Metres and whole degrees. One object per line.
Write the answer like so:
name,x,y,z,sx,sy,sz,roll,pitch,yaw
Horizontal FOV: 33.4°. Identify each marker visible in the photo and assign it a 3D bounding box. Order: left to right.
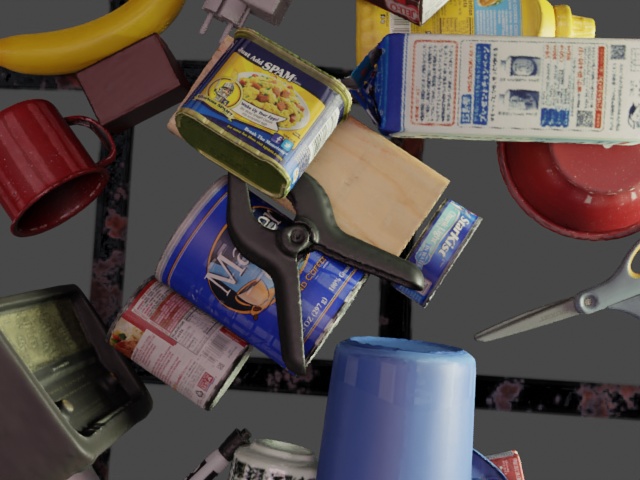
marker,-0.103,0.202,0.893,0.121,0.020,0.020,-44,86,2

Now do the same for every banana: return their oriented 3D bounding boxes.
banana,-0.186,-0.182,0.907,0.198,0.037,0.070,-29,70,2

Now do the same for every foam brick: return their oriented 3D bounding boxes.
foam brick,-0.154,-0.130,0.892,0.078,0.053,0.051,-26,86,2

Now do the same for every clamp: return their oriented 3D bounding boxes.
clamp,-0.005,0.001,0.790,0.120,0.039,0.171,-26,81,-13

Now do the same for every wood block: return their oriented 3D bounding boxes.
wood block,-0.008,-0.065,0.859,0.206,0.091,0.090,34,92,4

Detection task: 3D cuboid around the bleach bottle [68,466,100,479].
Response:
bleach bottle,-0.231,0.196,0.883,0.102,0.068,0.251,-27,84,2

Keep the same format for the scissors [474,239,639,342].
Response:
scissors,0.236,0.063,0.873,0.202,0.016,0.096,-34,86,3

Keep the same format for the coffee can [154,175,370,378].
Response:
coffee can,-0.046,0.029,0.853,0.140,0.103,0.103,35,91,4

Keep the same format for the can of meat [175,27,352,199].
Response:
can of meat,-0.042,-0.090,0.771,0.102,0.057,0.084,32,68,8

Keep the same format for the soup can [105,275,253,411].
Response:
soup can,-0.114,0.084,0.873,0.102,0.068,0.068,34,91,4

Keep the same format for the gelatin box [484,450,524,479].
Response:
gelatin box,0.134,0.223,0.868,0.073,0.030,0.089,-12,86,5

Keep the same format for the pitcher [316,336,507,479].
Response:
pitcher,0.065,0.200,0.811,0.145,0.149,0.243,5,90,35

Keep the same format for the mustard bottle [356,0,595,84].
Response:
mustard bottle,0.125,-0.169,0.868,0.191,0.058,0.096,0,74,4

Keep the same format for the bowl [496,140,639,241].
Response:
bowl,0.226,-0.080,0.860,0.162,0.055,0.162,0,89,5

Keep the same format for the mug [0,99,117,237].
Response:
mug,-0.225,-0.067,0.884,0.117,0.093,0.081,-31,80,-28

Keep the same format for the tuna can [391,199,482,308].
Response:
tuna can,0.093,0.010,0.851,0.034,0.086,0.086,33,91,7

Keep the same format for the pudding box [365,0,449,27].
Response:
pudding box,0.076,-0.227,0.849,0.090,0.039,0.113,32,61,23
